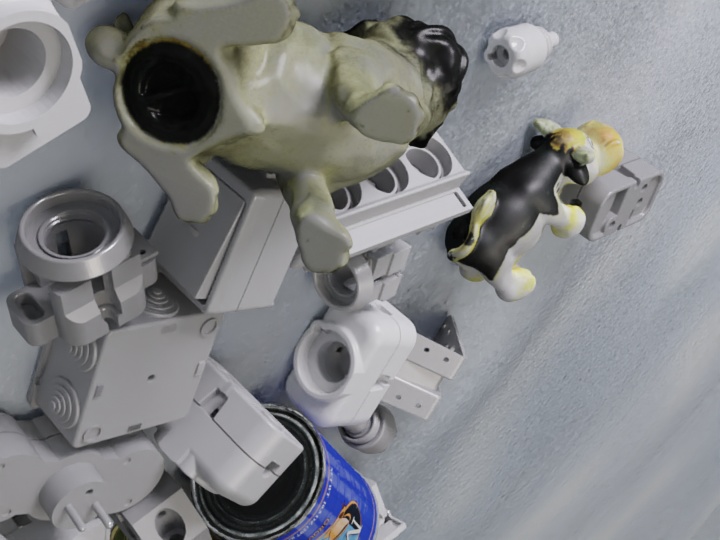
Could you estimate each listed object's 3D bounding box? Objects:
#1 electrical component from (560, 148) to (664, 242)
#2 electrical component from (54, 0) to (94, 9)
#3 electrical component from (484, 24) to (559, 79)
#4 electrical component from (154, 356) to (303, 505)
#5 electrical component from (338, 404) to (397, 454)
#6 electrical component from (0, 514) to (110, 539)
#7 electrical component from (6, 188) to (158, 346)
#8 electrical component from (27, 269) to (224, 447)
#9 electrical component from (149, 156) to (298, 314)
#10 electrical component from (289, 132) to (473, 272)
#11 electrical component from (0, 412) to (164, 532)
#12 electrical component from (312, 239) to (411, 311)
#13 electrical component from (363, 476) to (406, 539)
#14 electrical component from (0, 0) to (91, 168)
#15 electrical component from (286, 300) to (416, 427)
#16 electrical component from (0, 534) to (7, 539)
[{"bbox_3d":[0.210,-0.070,0.933,0.095,0.059,0.053,-21,138,-40],"label":"electrical component"},{"bbox_3d":[-0.123,-0.141,0.437,0.043,0.043,0.062,-44,148,-10],"label":"electrical component"},{"bbox_3d":[0.116,-0.154,0.745,0.061,0.035,0.035,-25,141,-40],"label":"electrical component"},{"bbox_3d":[-0.092,0.103,0.692,0.059,0.095,0.053,-47,149,-5],"label":"electrical component"},{"bbox_3d":[0.002,0.128,0.893,0.043,0.043,0.062,-51,148,1],"label":"electrical component"},{"bbox_3d":[-0.204,0.176,0.664,0.089,0.056,0.050,-23,140,-38],"label":"electrical component"},{"bbox_3d":[-0.143,-0.004,0.548,0.078,0.058,0.057,-31,147,-29],"label":"electrical component"},{"bbox_3d":[-0.134,0.049,0.625,0.100,0.048,0.099,-10,131,-48],"label":"electrical component"},{"bbox_3d":[-0.072,-0.030,0.606,0.061,0.062,0.096,-5,128,-50],"label":"electrical component"},{"bbox_3d":[0.002,-0.046,0.682,0.121,0.078,0.063,-21,161,-39],"label":"electrical component"},{"bbox_3d":[-0.170,0.125,0.625,0.138,0.074,0.052,9,118,-51],"label":"electrical component"},{"bbox_3d":[0.000,0.000,0.751,0.055,0.048,0.066,-26,142,-47],"label":"electrical component"},{"bbox_3d":[-0.033,0.233,0.936,0.121,0.079,0.063,-31,115,-29],"label":"electrical component"},{"bbox_3d":[-0.152,-0.093,0.440,0.050,0.056,0.089,-37,147,-21],"label":"electrical component"},{"bbox_3d":[-0.010,0.068,0.803,0.059,0.054,0.095,7,117,-55],"label":"electrical component"},{"bbox_3d":[-0.242,0.127,0.549,0.052,0.074,0.138,-58,134,-41],"label":"electrical component"}]
